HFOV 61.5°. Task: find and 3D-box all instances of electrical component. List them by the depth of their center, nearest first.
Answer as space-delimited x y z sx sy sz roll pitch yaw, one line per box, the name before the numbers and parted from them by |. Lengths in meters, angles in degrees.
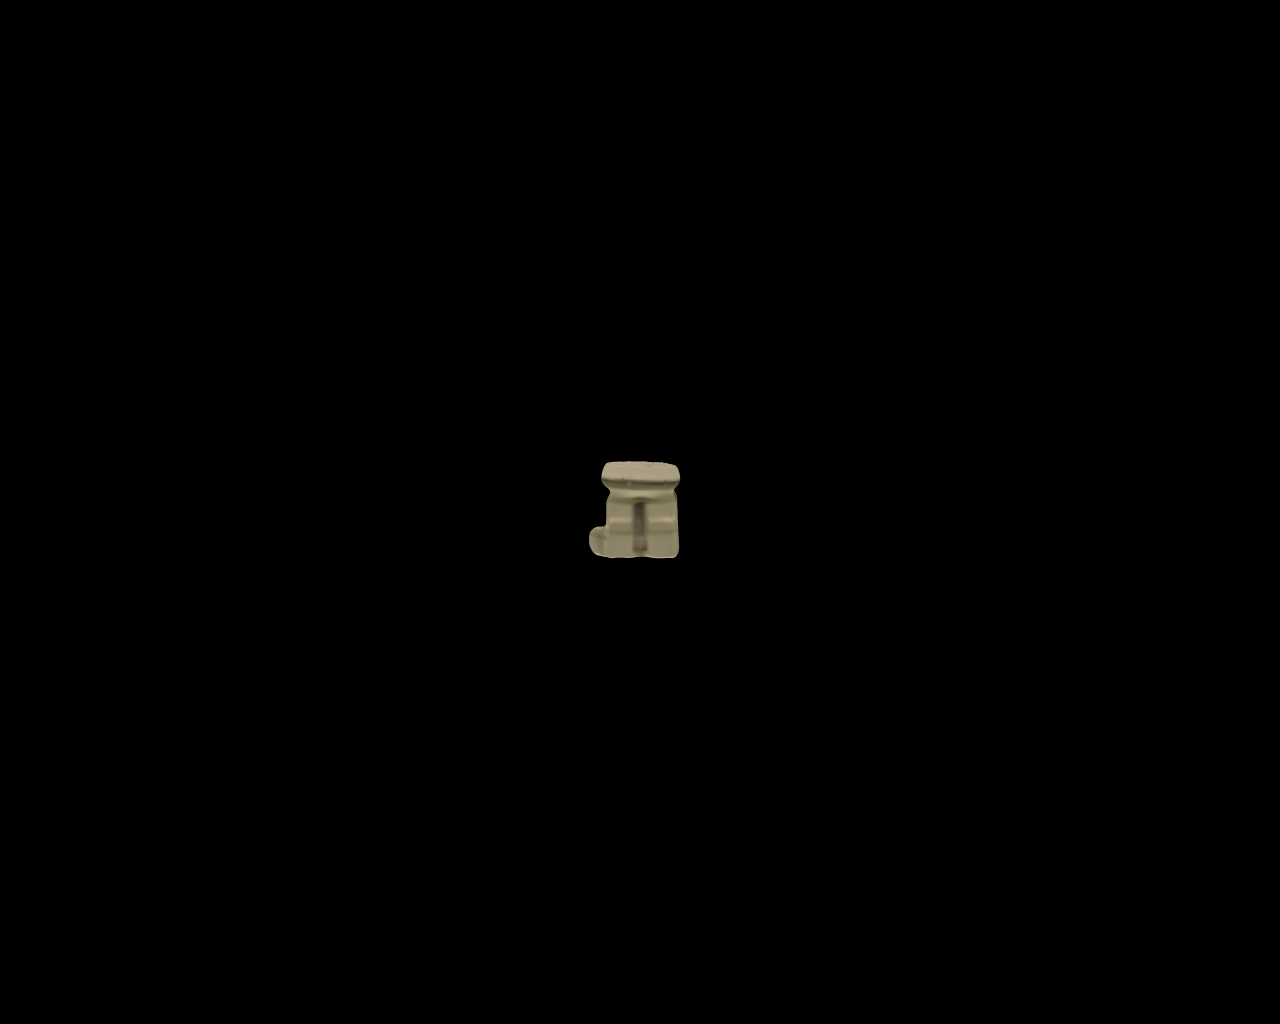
electrical component | 0.001 -0.003 0.650 0.066 0.055 0.048 0 8 0
